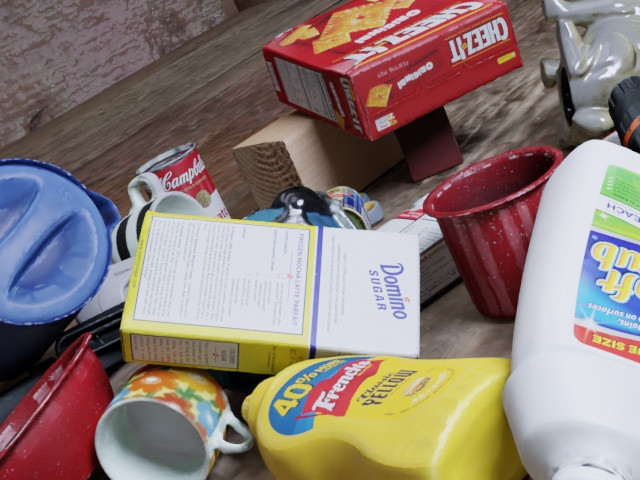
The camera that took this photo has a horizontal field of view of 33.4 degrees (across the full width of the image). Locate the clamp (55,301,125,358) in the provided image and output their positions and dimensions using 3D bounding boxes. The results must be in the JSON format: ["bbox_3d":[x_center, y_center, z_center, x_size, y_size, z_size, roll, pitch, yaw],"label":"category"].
[{"bbox_3d":[-0.102,0.046,0.887,0.165,0.036,0.209,-1,22,17],"label":"clamp"}]

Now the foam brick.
[{"bbox_3d":[0.098,-0.105,1.015,0.053,0.078,0.051,-20,18,9],"label":"foam brick"}]

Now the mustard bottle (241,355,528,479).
[{"bbox_3d":[0.022,0.097,0.568,0.096,0.058,0.192,-36,20,-36],"label":"mustard bottle"}]

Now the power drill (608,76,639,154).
[{"bbox_3d":[0.287,-0.081,0.673,0.188,0.057,0.184,-24,33,12],"label":"power drill"}]

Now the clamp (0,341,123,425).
[{"bbox_3d":[-0.229,0.121,0.880,0.171,0.039,0.120,-29,10,-33],"label":"clamp"}]

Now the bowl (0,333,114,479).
[{"bbox_3d":[-0.179,0.138,0.680,0.162,0.055,0.162,-47,11,11],"label":"bowl"}]

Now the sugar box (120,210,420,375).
[{"bbox_3d":[-0.028,0.036,0.659,0.176,0.048,0.093,7,53,-3],"label":"sugar box"}]

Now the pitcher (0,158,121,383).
[{"bbox_3d":[-0.271,0.044,0.884,0.243,0.149,0.145,136,150,-58],"label":"pitcher"}]

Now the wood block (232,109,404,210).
[{"bbox_3d":[0.023,-0.105,1.098,0.205,0.091,0.090,-38,21,-33],"label":"wood block"}]

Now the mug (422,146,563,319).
[{"bbox_3d":[0.133,-0.006,0.673,0.117,0.081,0.093,-17,19,25],"label":"mug"}]

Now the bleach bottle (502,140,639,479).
[{"bbox_3d":[0.143,0.047,0.512,0.068,0.102,0.250,-58,3,37],"label":"bleach bottle"}]

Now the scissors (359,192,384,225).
[{"bbox_3d":[-0.032,0.000,0.995,0.202,0.016,0.096,-19,17,19],"label":"scissors"}]

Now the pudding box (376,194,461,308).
[{"bbox_3d":[0.076,0.007,0.788,0.113,0.039,0.090,-35,21,-21],"label":"pudding box"}]

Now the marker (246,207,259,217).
[{"bbox_3d":[-0.060,-0.025,1.100,0.020,0.020,0.120,-5,27,48],"label":"marker"}]

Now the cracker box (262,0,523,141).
[{"bbox_3d":[0.060,-0.175,1.003,0.164,0.072,0.214,-28,25,-14],"label":"cracker box"}]

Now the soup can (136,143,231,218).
[{"bbox_3d":[-0.139,-0.041,1.114,0.068,0.102,0.068,-23,17,7],"label":"soup can"}]

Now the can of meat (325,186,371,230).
[{"bbox_3d":[-0.006,0.001,0.889,0.102,0.057,0.084,-22,15,9],"label":"can of meat"}]

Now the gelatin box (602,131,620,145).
[{"bbox_3d":[0.221,-0.051,0.771,0.089,0.030,0.073,-32,20,-17],"label":"gelatin box"}]
